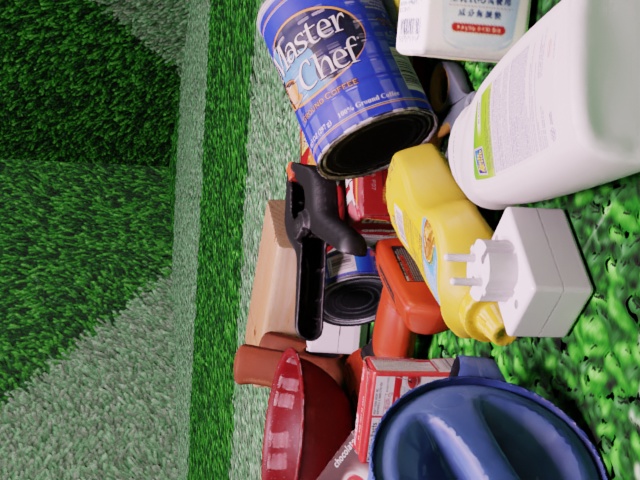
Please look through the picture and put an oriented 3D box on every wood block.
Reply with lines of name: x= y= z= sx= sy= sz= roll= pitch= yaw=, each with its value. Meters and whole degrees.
wood block: x=-0.026 y=0.063 z=1.215 sx=0.091 sy=0.090 sz=0.206 roll=-105 pitch=22 yaw=-50

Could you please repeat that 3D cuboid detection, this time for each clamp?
clamp: x=-0.006 y=0.001 z=0.934 sx=0.120 sy=0.039 sz=0.171 roll=-61 pitch=26 yaw=29

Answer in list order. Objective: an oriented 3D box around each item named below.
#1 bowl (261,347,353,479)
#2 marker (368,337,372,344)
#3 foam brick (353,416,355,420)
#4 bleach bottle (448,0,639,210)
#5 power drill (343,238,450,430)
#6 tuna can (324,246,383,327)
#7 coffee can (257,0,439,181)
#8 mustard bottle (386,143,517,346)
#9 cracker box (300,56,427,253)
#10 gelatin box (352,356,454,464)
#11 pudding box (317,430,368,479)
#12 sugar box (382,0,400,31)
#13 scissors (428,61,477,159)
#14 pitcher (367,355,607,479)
bowl: x=-0.010 y=0.178 z=0.940 sx=0.162 sy=0.055 sz=0.162 roll=-173 pitch=90 yaw=-77
marker: x=0.063 y=0.078 z=0.981 sx=0.121 sy=0.020 sz=0.020 roll=109 pitch=159 yaw=-51
foam brick: x=0.016 y=0.197 z=1.034 sx=0.051 sy=0.078 sz=0.053 roll=164 pitch=107 yaw=-78
bleach bottle: x=0.127 y=-0.074 z=0.629 sx=0.251 sy=0.068 sz=0.102 roll=160 pitch=113 yaw=-79
power drill: x=0.068 y=0.107 z=0.868 sx=0.184 sy=0.057 sz=0.188 roll=-112 pitch=27 yaw=-52
tuna can: x=0.031 y=0.044 z=0.976 sx=0.086 sy=0.086 sz=0.034 roll=108 pitch=158 yaw=-50
coffee can: x=0.021 y=-0.133 z=0.852 sx=0.103 sy=0.102 sz=0.140 roll=117 pitch=134 yaw=-62
mustard bottle: x=0.097 y=0.013 z=0.743 sx=0.192 sy=0.058 sz=0.096 roll=-111 pitch=7 yaw=-59
cracker box: x=0.036 y=-0.074 z=1.003 sx=0.214 sy=0.072 sz=0.164 roll=138 pitch=132 yaw=-72
gelatin box: x=0.072 y=0.123 z=0.775 sx=0.030 sy=0.089 sz=0.073 roll=-121 pitch=35 yaw=-68
pudding box: x=0.039 y=0.208 z=0.824 sx=0.090 sy=0.039 sz=0.114 roll=45 pitch=123 yaw=20
sugar box: x=0.060 y=-0.249 z=0.866 sx=0.093 sy=0.048 sz=0.176 roll=-117 pitch=13 yaw=-63
scissors: x=0.113 y=-0.116 z=0.797 sx=0.202 sy=0.016 sz=0.096 roll=124 pitch=146 yaw=-66
pitcher: x=0.080 y=0.199 z=0.668 sx=0.145 sy=0.149 sz=0.243 roll=41 pitch=142 yaw=28
